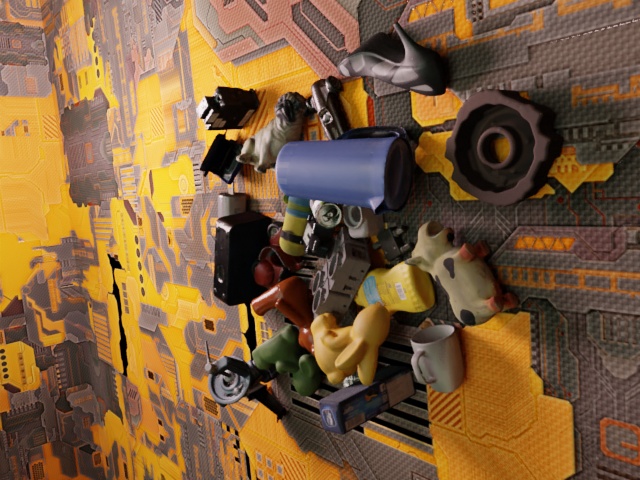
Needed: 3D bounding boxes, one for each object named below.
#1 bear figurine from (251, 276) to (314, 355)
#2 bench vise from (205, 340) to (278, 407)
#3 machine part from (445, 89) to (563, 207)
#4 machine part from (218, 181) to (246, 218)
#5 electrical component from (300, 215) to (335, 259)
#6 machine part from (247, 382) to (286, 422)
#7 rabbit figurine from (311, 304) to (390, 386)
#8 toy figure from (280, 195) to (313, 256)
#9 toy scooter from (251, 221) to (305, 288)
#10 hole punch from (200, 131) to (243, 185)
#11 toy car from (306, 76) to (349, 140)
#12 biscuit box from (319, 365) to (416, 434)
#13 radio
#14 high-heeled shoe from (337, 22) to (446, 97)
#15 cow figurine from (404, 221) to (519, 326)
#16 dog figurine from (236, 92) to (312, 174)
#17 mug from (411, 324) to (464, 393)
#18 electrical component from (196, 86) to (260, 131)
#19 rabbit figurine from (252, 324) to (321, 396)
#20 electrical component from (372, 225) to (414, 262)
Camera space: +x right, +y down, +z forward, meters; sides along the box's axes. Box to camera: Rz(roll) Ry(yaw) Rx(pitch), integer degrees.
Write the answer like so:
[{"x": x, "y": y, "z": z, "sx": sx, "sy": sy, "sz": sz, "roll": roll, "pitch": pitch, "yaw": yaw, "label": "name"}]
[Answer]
[{"x": -0.043, "y": 0.184, "z": 1.208, "sx": 0.132, "sy": 0.120, "sz": 0.196, "roll": -36, "pitch": 82, "yaw": 38, "label": "bear figurine"}, {"x": -0.200, "y": 0.327, "z": 1.343, "sx": 0.224, "sy": 0.240, "sz": 0.129, "roll": -31, "pitch": 60, "yaw": 6, "label": "bench vise"}, {"x": 0.279, "y": -0.141, "z": 0.826, "sx": 0.180, "sy": 0.056, "sz": 0.179, "roll": 15, "pitch": 111, "yaw": 47, "label": "machine part"}, {"x": -0.234, "y": -0.040, "z": 1.435, "sx": 0.079, "sy": 0.079, "sz": 0.243, "roll": 17, "pitch": 109, "yaw": 47, "label": "machine part"}, {"x": -0.002, "y": -0.003, "z": 1.119, "sx": 0.119, "sy": 0.048, "sz": 0.074, "roll": -133, "pitch": 58, "yaw": -70, "label": "electrical component"}, {"x": -0.147, "y": 0.428, "z": 1.440, "sx": 0.139, "sy": 0.084, "sz": 0.039, "roll": 35, "pitch": 111, "yaw": 28, "label": "machine part"}, {"x": 0.065, "y": 0.192, "z": 1.031, "sx": 0.173, "sy": 0.122, "sz": 0.162, "roll": -43, "pitch": 21, "yaw": 32, "label": "rabbit figurine"}, {"x": -0.044, "y": -0.053, "z": 1.197, "sx": 0.082, "sy": 0.089, "sz": 0.180, "roll": 31, "pitch": 119, "yaw": 40, "label": "toy figure"}, {"x": -0.095, "y": 0.058, "z": 1.298, "sx": 0.135, "sy": 0.075, "sz": 0.183, "roll": 42, "pitch": 124, "yaw": 32, "label": "toy scooter"}, {"x": -0.246, "y": -0.210, "z": 1.396, "sx": 0.142, "sy": 0.092, "sz": 0.116, "roll": -64, "pitch": 9, "yaw": 8, "label": "hole punch"}, {"x": 0.027, "y": -0.238, "z": 1.107, "sx": 0.089, "sy": 0.053, "sz": 0.202, "roll": -30, "pitch": 74, "yaw": 45, "label": "toy car"}, {"x": 0.092, "y": 0.300, "z": 1.025, "sx": 0.063, "sy": 0.202, "sz": 0.059, "roll": -11, "pitch": 92, "yaw": 51, "label": "biscuit box"}, {"x": -0.200, "y": 0.049, "z": 1.372, "sx": 0.073, "sy": 0.131, "sz": 0.229, "roll": 21, "pitch": 114, "yaw": 44, "label": "radio"}, {"x": 0.128, "y": -0.302, "z": 0.982, "sx": 0.145, "sy": 0.086, "sz": 0.249, "roll": 53, "pitch": 162, "yaw": -14, "label": "high-heeled shoe"}, {"x": 0.228, "y": 0.054, "z": 0.911, "sx": 0.127, "sy": 0.085, "sz": 0.195, "roll": -42, "pitch": 67, "yaw": 39, "label": "cow figurine"}, {"x": -0.102, "y": -0.252, "z": 1.236, "sx": 0.173, "sy": 0.121, "sz": 0.190, "roll": 29, "pitch": 105, "yaw": 39, "label": "dog figurine"}, {"x": 0.210, "y": 0.219, "z": 0.952, "sx": 0.081, "sy": 0.109, "sz": 0.107, "roll": -13, "pitch": 101, "yaw": 44, "label": "mug"}, {"x": -0.234, "y": -0.324, "z": 1.330, "sx": 0.115, "sy": 0.134, "sz": 0.058, "roll": -39, "pitch": 69, "yaw": 44, "label": "electrical component"}, {"x": -0.048, "y": 0.288, "z": 1.285, "sx": 0.159, "sy": 0.121, "sz": 0.170, "roll": -36, "pitch": 89, "yaw": 40, "label": "rabbit figurine"}, {"x": 0.141, "y": 0.010, "z": 1.047, "sx": 0.094, "sy": 0.021, "sz": 0.063, "roll": -35, "pitch": 72, "yaw": 47, "label": "electrical component"}]
